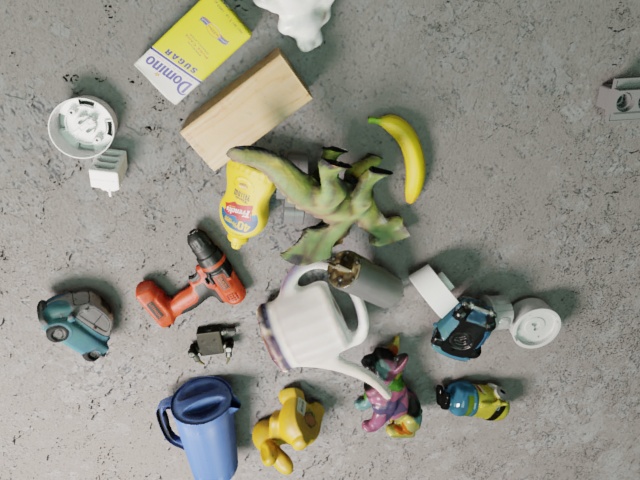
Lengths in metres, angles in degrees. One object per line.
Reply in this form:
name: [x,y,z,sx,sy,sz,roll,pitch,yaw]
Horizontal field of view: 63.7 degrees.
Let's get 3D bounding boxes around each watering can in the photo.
watering can: [0.003,0.210,1.068,0.224,0.105,0.346,-22,97,4]

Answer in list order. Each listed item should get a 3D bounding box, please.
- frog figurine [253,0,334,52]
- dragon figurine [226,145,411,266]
frog figurine: [-0.037,-0.372,0.791,0.138,0.124,0.157,-12,107,-21]
dragon figurine: [0.003,-0.046,0.921,0.410,0.124,0.238,2,121,-30]
